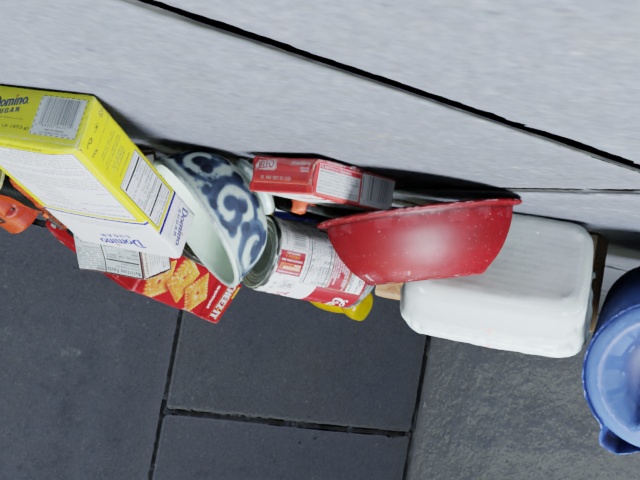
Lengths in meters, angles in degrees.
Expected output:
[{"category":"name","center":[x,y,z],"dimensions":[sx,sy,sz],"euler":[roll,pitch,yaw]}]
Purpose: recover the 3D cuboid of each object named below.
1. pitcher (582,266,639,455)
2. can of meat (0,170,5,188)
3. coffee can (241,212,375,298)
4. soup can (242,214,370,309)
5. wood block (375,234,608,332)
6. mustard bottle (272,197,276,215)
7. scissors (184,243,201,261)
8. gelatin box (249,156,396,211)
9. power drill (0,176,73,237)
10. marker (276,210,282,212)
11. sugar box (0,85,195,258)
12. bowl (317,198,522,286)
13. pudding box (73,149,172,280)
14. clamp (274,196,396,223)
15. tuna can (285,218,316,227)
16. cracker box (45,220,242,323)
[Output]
[{"category":"pitcher","center":[0.316,0.086,0.967],"dimensions":[0.149,0.145,0.242],"euler":[-13,-174,18]},{"category":"can of meat","center":[-0.386,-0.082,1.082],"dimensions":[0.102,0.057,0.083],"euler":[7,174,28]},{"category":"coffee can","center":[-0.016,0.010,1.168],"dimensions":[0.141,0.103,0.102],"euler":[7,176,41]},{"category":"soup can","center":[-0.012,0.019,0.940],"dimensions":[0.102,0.068,0.069],"euler":[13,176,-32]},{"category":"wood block","center":[0.171,0.030,1.061],"dimensions":[0.206,0.091,0.090],"euler":[8,177,22]},{"category":"mustard bottle","center":[-0.091,-0.029,1.027],"dimensions":[0.096,0.058,0.191],"euler":[-18,177,0]},{"category":"scissors","center":[-0.190,-0.036,1.075],"dimensions":[0.096,0.016,0.202],"euler":[25,-170,-34]},{"category":"gelatin box","center":[0.002,-0.044,0.824],"dimensions":[0.089,0.030,0.073],"euler":[11,178,-43]},{"category":"power drill","center":[-0.305,-0.037,1.194],"dimensions":[0.188,0.057,0.184],"euler":[6,149,43]},{"category":"marker","center":[-0.034,-0.038,1.124],"dimensions":[0.121,0.020,0.020],"euler":[7,176,39]},{"category":"sugar box","center":[-0.165,-0.045,0.758],"dimensions":[0.093,0.048,0.176],"euler":[10,162,20]},{"category":"bowl","center":[0.080,0.004,0.837],"dimensions":[0.162,0.055,0.162],"euler":[-6,177,0]},{"category":"pudding box","center":[-0.181,-0.025,0.946],"dimensions":[0.090,0.113,0.039],"euler":[7,-158,37]},{"category":"clamp","center":[0.026,-0.027,0.968],"dimensions":[0.165,0.036,0.210],"euler":[10,179,12]},{"category":"tuna can","center":[-0.007,0.001,1.032],"dimensions":[0.086,0.034,0.086],"euler":[10,-177,-1]},{"category":"cracker box","center":[-0.218,0.022,1.335],"dimensions":[0.164,0.072,0.213],"euler":[33,179,27]}]
